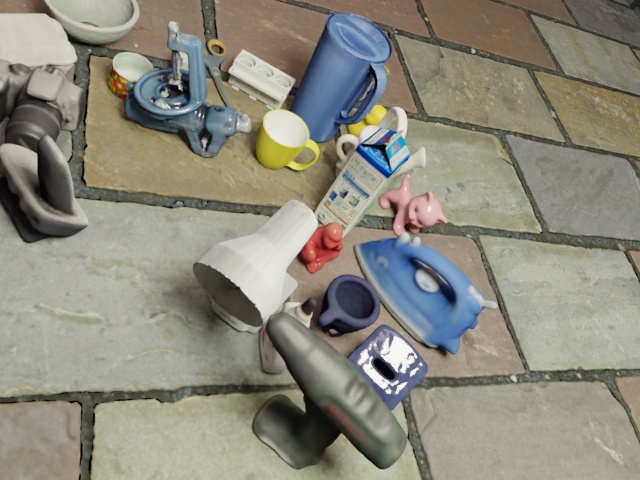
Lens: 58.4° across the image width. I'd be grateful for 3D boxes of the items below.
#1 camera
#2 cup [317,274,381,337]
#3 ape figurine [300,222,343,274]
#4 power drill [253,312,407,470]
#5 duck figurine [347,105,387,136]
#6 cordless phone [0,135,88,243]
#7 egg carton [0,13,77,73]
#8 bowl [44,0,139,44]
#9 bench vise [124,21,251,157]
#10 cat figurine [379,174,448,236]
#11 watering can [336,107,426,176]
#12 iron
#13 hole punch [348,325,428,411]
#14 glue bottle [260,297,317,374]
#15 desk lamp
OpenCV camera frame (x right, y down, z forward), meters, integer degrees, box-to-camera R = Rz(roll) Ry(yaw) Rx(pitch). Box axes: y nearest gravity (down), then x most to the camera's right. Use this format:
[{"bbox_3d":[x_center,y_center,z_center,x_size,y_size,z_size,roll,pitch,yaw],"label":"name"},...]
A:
[{"bbox_3d":[-0.447,-0.201,0.876,0.143,0.100,0.137,15,51,-19],"label":"camera"},{"bbox_3d":[0.028,0.120,0.903,0.118,0.095,0.091,-28,73,-39],"label":"cup"},{"bbox_3d":[0.009,0.004,0.980,0.078,0.092,0.076,5,55,-25],"label":"ape figurine"},{"bbox_3d":[-0.008,0.213,0.738,0.229,0.208,0.076,39,48,3],"label":"power drill"},{"bbox_3d":[0.115,-0.246,1.224,0.078,0.086,0.104,-30,74,-40],"label":"duck figurine"},{"bbox_3d":[-0.378,-0.096,0.780,0.094,0.185,0.147,-31,75,-40],"label":"cordless phone"},{"bbox_3d":[-0.496,-0.326,0.962,0.151,0.069,0.107,-18,67,-37],"label":"egg carton"},{"bbox_3d":[-0.426,-0.418,1.064,0.168,0.074,0.167,15,51,-19],"label":"bowl"},{"bbox_3d":[-0.210,-0.257,0.965,0.208,0.219,0.121,6,54,-25],"label":"bench vise"},{"bbox_3d":[0.186,-0.068,1.111,0.067,0.117,0.127,-10,62,-33],"label":"cat figurine"},{"bbox_3d":[0.120,-0.172,1.100,0.173,0.194,0.101,-6,60,-32],"label":"watering can"},{"bbox_3d":[0.180,0.066,0.993,0.258,0.141,0.119,44,48,7],"label":"iron"},{"bbox_3d":[0.096,0.203,0.881,0.108,0.091,0.101,44,48,7],"label":"hole punch"},{"bbox_3d":[-0.042,0.124,0.809,0.037,0.173,0.078,3,55,-26],"label":"glue bottle"},{"bbox_3d":[-0.090,0.045,0.813,0.118,0.213,0.204,39,48,3],"label":"desk lamp"}]
